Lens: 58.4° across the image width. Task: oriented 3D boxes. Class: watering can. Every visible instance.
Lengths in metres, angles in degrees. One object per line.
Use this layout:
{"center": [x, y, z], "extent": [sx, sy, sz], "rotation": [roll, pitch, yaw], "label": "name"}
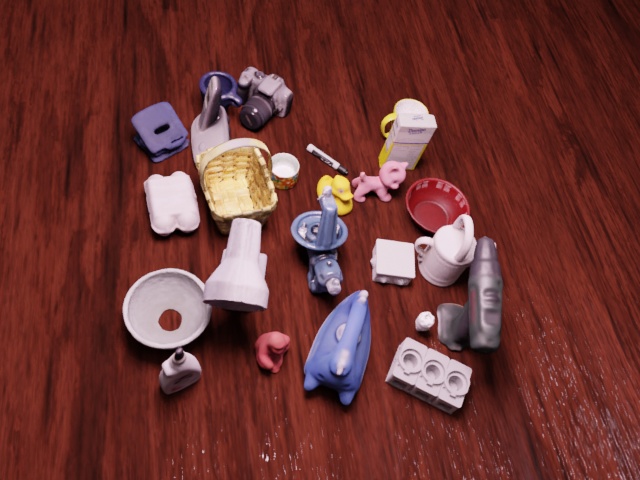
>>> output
{"center": [0.301, 0.016, 1.260], "extent": [0.173, 0.194, 0.101], "rotation": [-9, 62, -17], "label": "watering can"}

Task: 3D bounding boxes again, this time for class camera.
{"center": [-0.155, -0.353, 1.430], "extent": [0.143, 0.101, 0.137], "rotation": [30, 59, 6], "label": "camera"}

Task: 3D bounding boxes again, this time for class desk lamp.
{"center": [-0.157, 0.066, 1.119], "extent": [0.118, 0.213, 0.203], "rotation": [8, 59, -7], "label": "desk lamp"}

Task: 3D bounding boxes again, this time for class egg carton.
{"center": [-0.322, -0.080, 1.252], "extent": [0.107, 0.069, 0.150], "rotation": [-11, 63, -18], "label": "egg carton"}

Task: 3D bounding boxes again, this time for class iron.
{"center": [0.058, 0.184, 1.140], "extent": [0.118, 0.141, 0.258], "rotation": [21, 58, 0], "label": "iron"}

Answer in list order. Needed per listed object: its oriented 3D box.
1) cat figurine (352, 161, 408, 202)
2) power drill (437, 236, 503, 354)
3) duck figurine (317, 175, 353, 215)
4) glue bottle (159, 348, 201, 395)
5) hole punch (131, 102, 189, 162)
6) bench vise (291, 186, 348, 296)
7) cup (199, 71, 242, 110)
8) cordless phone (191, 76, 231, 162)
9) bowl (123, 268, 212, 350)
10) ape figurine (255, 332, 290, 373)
{"center": [0.149, -0.149, 1.368], "extent": [0.128, 0.117, 0.067], "rotation": [-4, 61, -14], "label": "cat figurine"}
{"center": [0.313, 0.135, 1.185], "extent": [0.075, 0.208, 0.229], "rotation": [7, 59, -8], "label": "power drill"}
{"center": [0.040, -0.119, 1.345], "extent": [0.078, 0.086, 0.104], "rotation": [-30, 70, -25], "label": "duck figurine"}
{"center": [-0.252, 0.228, 1.028], "extent": [0.078, 0.173, 0.037], "rotation": [-27, 69, -25], "label": "glue bottle"}
{"center": [-0.368, -0.252, 1.330], "extent": [0.109, 0.091, 0.101], "rotation": [-37, 73, -28], "label": "hole punch"}
{"center": [0.021, 0.000, 1.193], "extent": [0.122, 0.219, 0.207], "rotation": [-24, 68, -24], "label": "bench vise"}
{"center": [-0.240, -0.345, 1.410], "extent": [0.117, 0.095, 0.092], "rotation": [35, 59, 9], "label": "cup"}
{"center": [-0.247, -0.269, 1.311], "extent": [0.094, 0.185, 0.147], "rotation": [-6, 62, -15], "label": "cordless phone"}
{"center": [-0.296, 0.145, 1.124], "extent": [0.167, 0.074, 0.167], "rotation": [6, 59, -9], "label": "bowl"}
{"center": [-0.090, 0.209, 1.122], "extent": [0.078, 0.092, 0.076], "rotation": [-29, 70, -25], "label": "ape figurine"}
